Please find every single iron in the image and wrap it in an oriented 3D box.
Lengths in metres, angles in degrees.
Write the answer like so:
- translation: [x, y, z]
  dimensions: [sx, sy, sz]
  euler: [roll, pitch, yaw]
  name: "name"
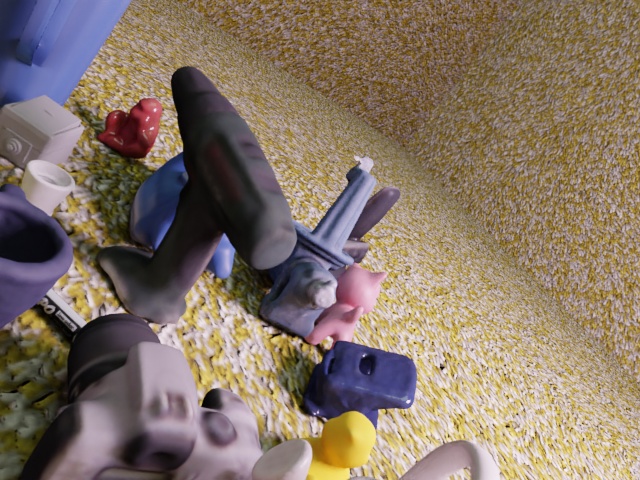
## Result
- translation: [-0.153, -0.071, 0.719]
  dimensions: [0.119, 0.141, 0.257]
  euler: [27, 21, -32]
  name: "iron"

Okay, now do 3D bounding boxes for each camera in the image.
- translation: [-0.119, 0.115, 0.405]
  dimensions: [0.144, 0.100, 0.136]
  euler: [24, 23, -38]
  name: "camera"

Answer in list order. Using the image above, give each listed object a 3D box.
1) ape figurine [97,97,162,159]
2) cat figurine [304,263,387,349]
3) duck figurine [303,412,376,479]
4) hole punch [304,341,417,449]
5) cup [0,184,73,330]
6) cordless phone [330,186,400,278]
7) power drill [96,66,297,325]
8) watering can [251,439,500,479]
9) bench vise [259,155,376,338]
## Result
- translation: [-0.260, -0.164, 0.819]
  dimensions: [0.077, 0.092, 0.076]
  euler: [48, 20, 28]
  name: "ape figurine"
- translation: [0.042, 0.084, 0.759]
  dimensions: [0.067, 0.117, 0.128]
  euler: [37, 18, -5]
  name: "cat figurine"
- translation: [0.011, 0.189, 0.500]
  dimensions: [0.077, 0.086, 0.105]
  euler: [43, 18, 13]
  name: "duck figurine"
- translation: [0.046, 0.157, 0.635]
  dimensions: [0.101, 0.091, 0.109]
  euler: [37, 18, -3]
  name: "hole punch"
- translation: [-0.241, 0.018, 0.412]
  dimensions: [0.092, 0.095, 0.117]
  euler: [25, 22, -36]
  name: "cup"
- translation: [0.041, -0.020, 0.898]
  dimensions: [0.094, 0.185, 0.148]
  euler: [44, 19, 17]
  name: "cordless phone"
- translation: [-0.129, -0.032, 0.565]
  dimensions: [0.229, 0.208, 0.076]
  euler: [48, 20, 26]
  name: "power drill"
- translation: [0.031, 0.195, 0.350]
  dimensions: [0.173, 0.194, 0.100]
  euler: [31, 19, -23]
  name: "watering can"
- translation: [0.015, 0.007, 0.730]
  dimensions: [0.122, 0.219, 0.207]
  euler: [24, 23, -37]
  name: "bench vise"
